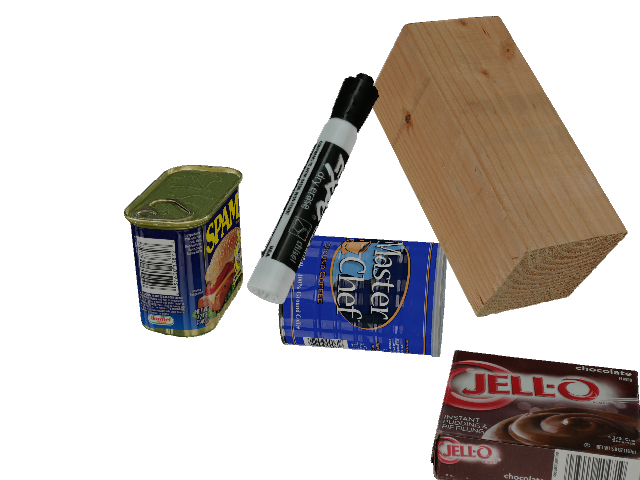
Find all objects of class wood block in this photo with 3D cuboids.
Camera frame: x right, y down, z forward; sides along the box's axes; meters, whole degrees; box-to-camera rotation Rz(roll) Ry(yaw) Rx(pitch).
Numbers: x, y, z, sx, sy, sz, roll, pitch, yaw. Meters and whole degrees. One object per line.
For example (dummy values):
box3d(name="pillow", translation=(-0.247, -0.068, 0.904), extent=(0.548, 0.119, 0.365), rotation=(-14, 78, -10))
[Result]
box3d(name="wood block", translation=(0.125, -0.059, 0.795), extent=(0.090, 0.206, 0.091), rotation=(-10, -29, -26))

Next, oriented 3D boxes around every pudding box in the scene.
box3d(name="pudding box", translation=(0.126, 0.106, 0.616), extent=(0.113, 0.039, 0.090), rotation=(7, 27, 11))

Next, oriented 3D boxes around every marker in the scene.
box3d(name="marker", translation=(-0.002, -0.027, 0.507), extent=(0.020, 0.121, 0.020), rotation=(22, -17, 7))

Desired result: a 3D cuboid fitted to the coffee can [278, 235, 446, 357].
box3d(name="coffee can", translation=(0.040, 0.048, 0.958), extent=(0.140, 0.103, 0.102), rotation=(4, 0, 8))

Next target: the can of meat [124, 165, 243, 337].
box3d(name="can of meat", translation=(-0.088, 0.006, 0.719), extent=(0.057, 0.084, 0.102), rotation=(4, 24, 13))
